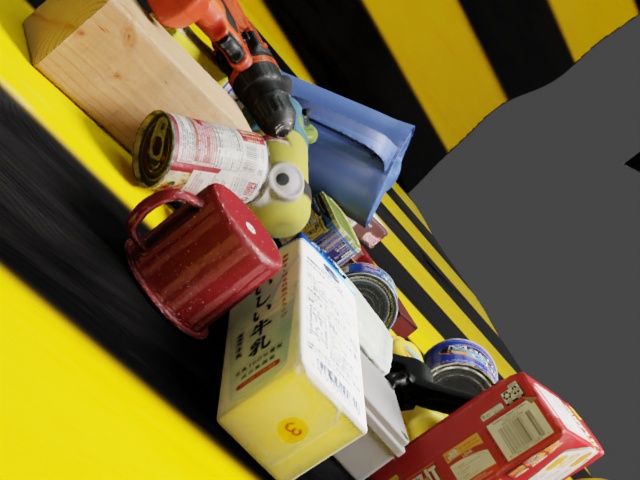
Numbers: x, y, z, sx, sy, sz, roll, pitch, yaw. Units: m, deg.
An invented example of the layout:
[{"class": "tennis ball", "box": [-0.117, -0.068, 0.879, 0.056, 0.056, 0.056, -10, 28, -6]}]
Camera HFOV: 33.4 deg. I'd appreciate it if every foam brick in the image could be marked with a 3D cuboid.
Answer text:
[{"class": "foam brick", "box": [0.079, 0.093, 1.370, 0.053, 0.051, 0.078, 40, 14, -48]}]

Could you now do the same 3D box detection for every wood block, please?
[{"class": "wood block", "box": [-0.159, -0.140, 0.969, 0.205, 0.090, 0.091, 44, 12, -40]}]

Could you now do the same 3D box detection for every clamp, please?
[{"class": "clamp", "box": [0.090, 0.149, 1.046, 0.171, 0.120, 0.039, -108, -166, -69]}]

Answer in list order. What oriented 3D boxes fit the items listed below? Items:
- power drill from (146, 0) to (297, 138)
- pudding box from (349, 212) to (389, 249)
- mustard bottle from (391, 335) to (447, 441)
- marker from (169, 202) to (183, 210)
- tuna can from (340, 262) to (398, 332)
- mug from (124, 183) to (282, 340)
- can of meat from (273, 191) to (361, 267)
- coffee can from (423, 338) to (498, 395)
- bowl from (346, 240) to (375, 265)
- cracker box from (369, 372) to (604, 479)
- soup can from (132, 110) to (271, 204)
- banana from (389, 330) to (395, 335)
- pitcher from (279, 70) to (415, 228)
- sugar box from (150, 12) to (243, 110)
[{"class": "power drill", "box": [-0.099, -0.198, 1.030, 0.184, 0.057, 0.187, 60, 9, 29]}, {"class": "pudding box", "box": [0.035, -0.049, 1.390, 0.113, 0.039, 0.090, 43, 11, -52]}, {"class": "mustard bottle", "box": [0.098, 0.163, 1.165, 0.096, 0.058, 0.192, 53, 7, -33]}, {"class": "marker", "box": [-0.099, -0.006, 0.971, 0.121, 0.020, 0.020, 48, 10, -25]}, {"class": "tuna can", "box": [0.044, 0.070, 1.175, 0.086, 0.086, 0.033, 50, 11, -12]}, {"class": "mug", "box": [-0.089, 0.005, 0.775, 0.117, 0.081, 0.093, 46, 11, -36]}, {"class": "can of meat", "box": [-0.008, 0.001, 1.189, 0.057, 0.084, 0.102, 47, 10, -31]}, {"class": "coffee can", "box": [0.166, 0.183, 1.290, 0.103, 0.103, 0.140, 52, 9, 0]}, {"class": "bowl", "box": [0.006, 0.005, 1.335, 0.162, 0.055, 0.162, 50, 9, -11]}, {"class": "cracker box", "box": [0.157, 0.203, 0.973, 0.072, 0.164, 0.213, 59, 11, 26]}, {"class": "soup can", "box": [-0.103, -0.070, 0.930, 0.102, 0.069, 0.068, 9, 37, -38]}, {"class": "banana", "box": [0.046, 0.094, 1.266, 0.197, 0.037, 0.070, 48, -8, -31]}, {"class": "pitcher", "box": [-0.018, -0.127, 1.255, 0.243, 0.149, 0.144, 26, 35, 5]}, {"class": "sugar box", "box": [-0.147, -0.166, 1.117, 0.048, 0.093, 0.176, 61, 13, 27]}]
